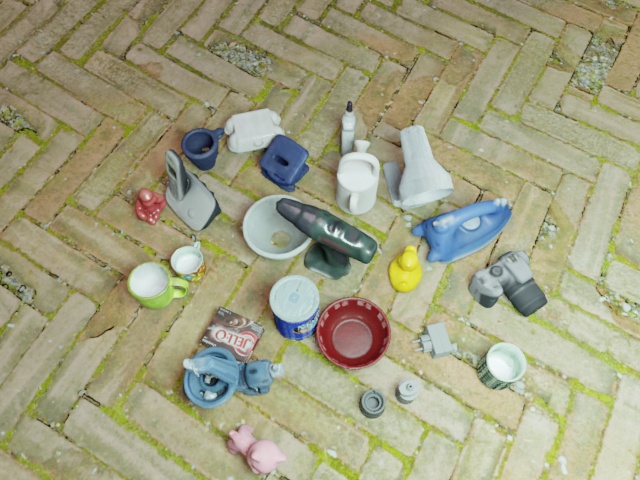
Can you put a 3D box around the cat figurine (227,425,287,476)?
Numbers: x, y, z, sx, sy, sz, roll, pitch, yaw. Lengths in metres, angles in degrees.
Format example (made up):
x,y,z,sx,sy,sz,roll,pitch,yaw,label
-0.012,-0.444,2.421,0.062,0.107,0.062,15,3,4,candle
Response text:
x,y,z,sx,sy,sz,roll,pitch,yaw,label
-0.126,0.410,1.115,0.127,0.118,0.067,32,68,14,cat figurine

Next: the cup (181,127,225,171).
x,y,z,sx,sy,sz,roll,pitch,yaw,label
-0.283,-0.226,1.434,0.118,0.095,0.091,-40,71,-17,cup

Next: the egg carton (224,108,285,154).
x,y,z,sx,sy,sz,roll,pitch,yaw,label
-0.168,-0.277,1.473,0.150,0.069,0.107,-14,65,-7,egg carton

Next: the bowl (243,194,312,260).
x,y,z,sx,sy,sz,roll,pitch,yaw,label
-0.095,-0.019,1.346,0.167,0.075,0.167,0,64,0,bowl

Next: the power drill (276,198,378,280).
x,y,z,sx,sy,sz,roll,pitch,yaw,label
0.012,0.005,1.261,0.229,0.208,0.076,22,66,10,power drill

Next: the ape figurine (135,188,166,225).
x,y,z,sx,sy,sz,roll,pitch,yaw,label
-0.410,-0.090,1.369,0.078,0.092,0.076,-27,67,-12,ape figurine

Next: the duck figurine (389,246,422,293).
x,y,z,sx,sy,sz,roll,pitch,yaw,label
0.198,0.062,1.302,0.077,0.086,0.104,13,65,6,duck figurine

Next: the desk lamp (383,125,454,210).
x,y,z,sx,sy,sz,roll,pitch,yaw,label
0.220,-0.153,1.335,0.118,0.213,0.203,-12,65,-6,desk lamp

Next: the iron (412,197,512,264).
x,y,z,sx,sy,sz,roll,pitch,yaw,label
0.351,-0.047,1.325,0.258,0.141,0.118,-22,66,-11,iron

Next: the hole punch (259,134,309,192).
x,y,z,sx,sy,sz,roll,pitch,yaw,label
-0.087,-0.191,1.420,0.108,0.091,0.101,34,69,15,hole punch

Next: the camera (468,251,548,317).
x,y,z,sx,sy,sz,roll,pitch,yaw,label
0.430,0.105,1.275,0.143,0.101,0.136,-28,68,-13,camera

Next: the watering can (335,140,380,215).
x,y,z,sx,sy,sz,roll,pitch,yaw,label
0.087,-0.155,1.346,0.101,0.194,0.172,-12,65,-6,watering can

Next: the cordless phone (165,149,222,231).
x,y,z,sx,sy,sz,roll,pitch,yaw,label
-0.307,-0.118,1.331,0.147,0.185,0.094,41,71,18,cordless phone

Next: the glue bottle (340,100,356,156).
x,y,z,sx,sy,sz,roll,pitch,yaw,label
0.070,-0.285,1.421,0.037,0.173,0.078,0,64,0,glue bottle

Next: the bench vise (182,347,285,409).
x,y,z,sx,sy,sz,roll,pitch,yaw,label
-0.184,0.252,1.134,0.207,0.220,0.121,-22,66,-11,bench vise
